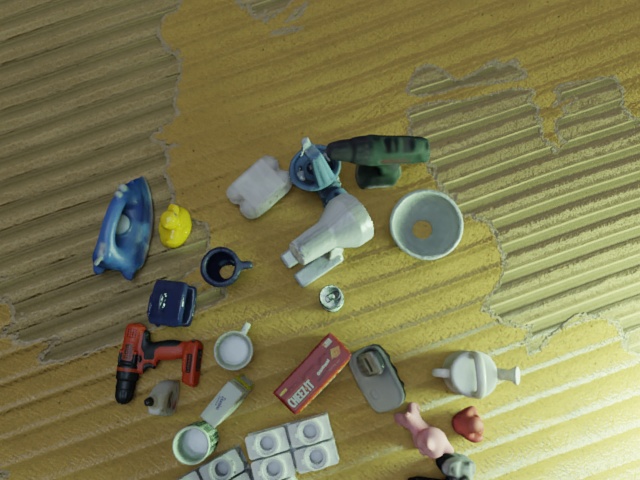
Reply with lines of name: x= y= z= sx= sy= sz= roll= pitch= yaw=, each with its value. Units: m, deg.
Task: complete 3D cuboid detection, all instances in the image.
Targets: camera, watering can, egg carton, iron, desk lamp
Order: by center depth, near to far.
watering can: x=0.331 y=0.282 z=1.213 sx=0.173 sy=0.194 sz=0.101 roll=-20 pitch=79 yaw=-1
camera: x=0.255 y=0.531 z=1.217 sx=0.136 sy=0.101 sz=0.143 roll=6 pitch=80 yaw=3
desk lamp: x=0.012 y=0.005 z=1.266 sx=0.203 sy=0.213 sz=0.118 roll=-36 pitch=80 yaw=-4
iron: x=-0.464 y=-0.043 z=1.330 sx=0.118 sy=0.141 sz=0.258 roll=9 pitch=80 yaw=4
egg carton: x=-0.142 y=-0.125 z=1.370 sx=0.150 sy=0.069 sz=0.107 roll=-44 pitch=81 yaw=-6

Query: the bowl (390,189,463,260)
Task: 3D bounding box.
bowl: x=0.244 y=-0.030 z=1.335 sx=0.167 sy=0.075 sz=0.167 roll=0 pitch=79 yaw=2

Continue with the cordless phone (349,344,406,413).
cordless phone: x=0.126 y=0.296 z=1.222 sx=0.094 sy=0.185 sz=0.147 roll=-31 pitch=80 yaw=-3

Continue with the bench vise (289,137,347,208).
bench vise: x=0.017 y=-0.149 z=1.292 sx=0.207 sy=0.220 sz=0.121 roll=35 pitch=83 yaw=8

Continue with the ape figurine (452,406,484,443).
ape figurine: x=0.329 y=0.401 z=1.242 sx=0.076 sy=0.092 sz=0.078 roll=10 pitch=80 yaw=4

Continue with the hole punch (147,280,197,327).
hole punch: x=-0.346 y=0.148 z=1.315 sx=0.101 sy=0.091 sz=0.109 roll=6 pitch=80 yaw=4

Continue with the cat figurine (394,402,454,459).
cat figurine: x=0.223 y=0.416 z=1.230 sx=0.067 sy=0.118 sz=0.127 roll=-41 pitch=80 yaw=-5

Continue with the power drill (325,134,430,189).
power drill: x=0.128 y=-0.181 z=1.299 sx=0.229 sy=0.208 sz=0.075 roll=-6 pitch=79 yaw=1

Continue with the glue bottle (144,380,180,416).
glue bottle: x=-0.347 y=0.346 z=1.237 sx=0.037 sy=0.173 sz=0.078 roll=2 pitch=79 yaw=3

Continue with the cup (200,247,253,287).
cup: x=-0.208 y=0.066 z=1.324 sx=0.117 sy=0.095 sz=0.092 roll=-6 pitch=79 yaw=1

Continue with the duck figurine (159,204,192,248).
duck figurine: x=-0.351 y=-0.037 z=1.353 sx=0.077 sy=0.086 sz=0.104 roll=12 pitch=80 yaw=5
